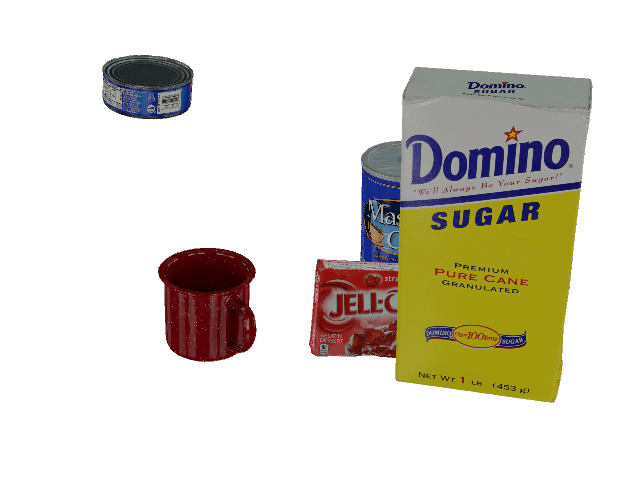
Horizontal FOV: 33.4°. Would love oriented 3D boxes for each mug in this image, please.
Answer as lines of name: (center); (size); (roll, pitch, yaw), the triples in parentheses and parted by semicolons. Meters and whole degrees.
mug: (-0.102, 0.068, 1.030); (0.093, 0.081, 0.117); (-22, 36, -40)

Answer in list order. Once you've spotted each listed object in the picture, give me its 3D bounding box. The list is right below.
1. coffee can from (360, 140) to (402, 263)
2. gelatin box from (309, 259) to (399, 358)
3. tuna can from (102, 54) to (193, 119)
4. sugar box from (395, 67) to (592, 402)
coffee can: (0.097, -0.031, 1.227); (0.103, 0.140, 0.103); (0, 28, 0)
gelatin box: (0.038, 0.055, 0.850); (0.089, 0.073, 0.030); (3, 14, -7)
tuna can: (-0.165, -0.146, 1.017); (0.086, 0.034, 0.086); (5, 29, -3)
sugar box: (0.089, 0.000, 0.569); (0.093, 0.176, 0.048); (6, 32, 13)
